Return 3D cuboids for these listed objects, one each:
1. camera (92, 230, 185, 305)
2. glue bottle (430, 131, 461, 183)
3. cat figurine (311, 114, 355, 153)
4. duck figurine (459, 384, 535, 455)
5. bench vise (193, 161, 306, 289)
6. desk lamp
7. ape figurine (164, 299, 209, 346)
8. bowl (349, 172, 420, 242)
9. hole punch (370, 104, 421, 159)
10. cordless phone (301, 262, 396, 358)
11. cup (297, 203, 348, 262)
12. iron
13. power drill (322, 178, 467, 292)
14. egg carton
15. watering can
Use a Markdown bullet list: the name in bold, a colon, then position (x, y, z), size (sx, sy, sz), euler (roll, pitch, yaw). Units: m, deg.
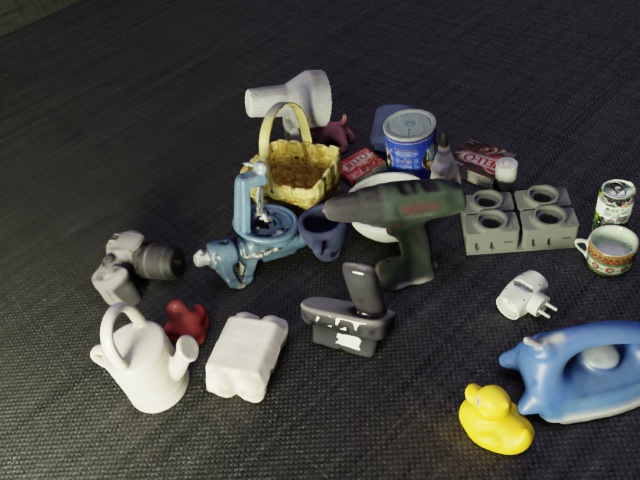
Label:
- **camera**: position (-0.338, 0.044, 1.084), size (0.136, 0.101, 0.143), euler (3, 46, 16)
- **glue bottle**: position (0.232, -0.129, 1.071), size (0.037, 0.173, 0.078), euler (25, 56, 33)
- **cat figurine**: position (0.008, -0.267, 1.304), size (0.127, 0.118, 0.067), euler (10, 49, 22)
- **duck figurine**: position (0.237, 0.232, 0.768), size (0.104, 0.086, 0.078), euler (29, 58, 35)
- **bench vise**: position (-0.126, -0.021, 1.014), size (0.121, 0.220, 0.208), euler (28, 57, 34)
- **desk lamp**: position (-0.068, -0.247, 1.232), size (0.203, 0.214, 0.117), euler (-21, 44, -7)
- **ape figurine**: position (-0.231, 0.135, 0.973), size (0.078, 0.092, 0.076), euler (-20, 44, -6)
- **bowl**: position (0.132, -0.050, 1.086), size (0.167, 0.075, 0.167), euler (-7, 44, 7)
- **hole punch**: position (0.169, -0.236, 1.254), size (0.108, 0.091, 0.101), euler (6, 47, 19)
- **cordless phone**: position (0.037, 0.088, 0.890), size (0.147, 0.185, 0.094), euler (7, 48, 20)
- **cup**: position (0.010, 0.004, 1.046), size (0.091, 0.095, 0.118), euler (-1, 45, 12)
- **iron**: position (0.384, 0.153, 0.773), size (0.258, 0.142, 0.118), euler (-12, 44, 2)
- **power drill**: position (0.129, -0.013, 0.953), size (0.229, 0.209, 0.075), euler (-17, 44, -4)
- **egg carton**: position (-0.115, 0.183, 0.913), size (0.107, 0.069, 0.150), euler (4, 47, 18)
- **watering can**: position (-0.270, 0.170, 0.873), size (0.173, 0.194, 0.100), euler (-16, 44, -3)
